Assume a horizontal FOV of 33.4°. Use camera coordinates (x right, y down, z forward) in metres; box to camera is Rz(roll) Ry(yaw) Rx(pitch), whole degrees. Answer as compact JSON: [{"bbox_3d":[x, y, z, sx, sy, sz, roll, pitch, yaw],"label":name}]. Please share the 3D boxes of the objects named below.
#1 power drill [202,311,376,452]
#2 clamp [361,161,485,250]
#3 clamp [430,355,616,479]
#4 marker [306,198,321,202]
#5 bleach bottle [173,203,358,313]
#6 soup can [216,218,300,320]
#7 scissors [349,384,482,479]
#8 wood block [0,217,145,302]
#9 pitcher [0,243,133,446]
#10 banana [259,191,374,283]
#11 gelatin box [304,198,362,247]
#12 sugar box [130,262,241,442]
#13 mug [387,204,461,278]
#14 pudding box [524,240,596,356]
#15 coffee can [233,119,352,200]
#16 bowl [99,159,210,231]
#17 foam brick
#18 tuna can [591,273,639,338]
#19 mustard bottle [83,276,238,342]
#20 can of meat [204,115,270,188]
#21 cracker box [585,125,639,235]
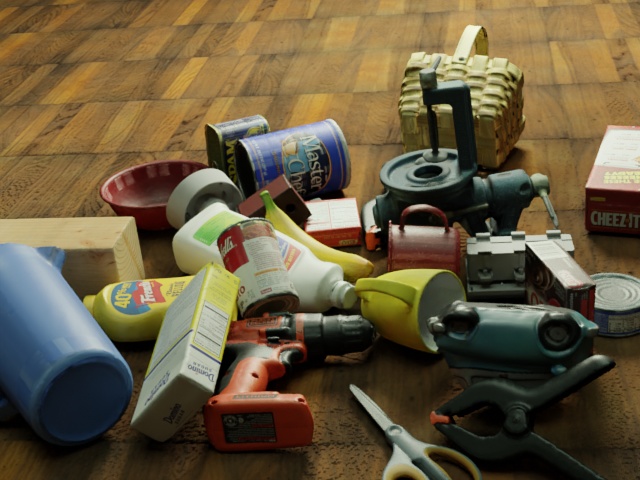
[{"bbox_3d":[-0.036,0.135,1.078,0.184,0.057,0.187,-6,24,8],"label":"power drill"},{"bbox_3d":[0.126,-0.045,1.420,0.165,0.036,0.209,8,32,24],"label":"clamp"},{"bbox_3d":[0.185,0.172,0.953,0.172,0.039,0.120,-13,62,23],"label":"clamp"},{"bbox_3d":[-0.053,-0.033,1.451,0.121,0.020,0.020,-17,29,-21],"label":"marker"},{"bbox_3d":[-0.057,0.029,1.281,0.251,0.068,0.102,18,44,35],"label":"bleach bottle"},{"bbox_3d":[-0.069,0.036,1.189,0.068,0.068,0.102,-13,62,-15],"label":"soup can"},{"bbox_3d":[0.061,0.193,0.988,0.096,0.016,0.202,-25,32,-33],"label":"scissors"},{"bbox_3d":[-0.330,0.030,1.303,0.206,0.091,0.090,-1,27,9],"label":"wood block"},{"bbox_3d":[-0.298,0.116,1.107,0.144,0.149,0.243,-5,26,-34],"label":"pitcher"},{"bbox_3d":[-0.008,0.011,1.303,0.198,0.069,0.037,33,65,34],"label":"banana"},{"bbox_3d":[0.016,-0.021,1.403,0.073,0.030,0.089,-5,29,0],"label":"gelatin box"},{"bbox_3d":[-0.131,0.109,1.064,0.048,0.093,0.176,32,33,-19],"label":"sugar box"},{"bbox_3d":[0.118,0.014,1.224,0.081,0.117,0.093,2,23,4],"label":"mug"},{"bbox_3d":[0.252,0.063,1.127,0.039,0.090,0.113,-7,26,-7],"label":"pudding box"},{"bbox_3d":[-0.040,-0.106,1.499,0.140,0.103,0.103,-14,28,-16],"label":"coffee can"},{"bbox_3d":[-0.223,-0.057,1.490,0.162,0.055,0.162,-4,27,2],"label":"bowl"},{"bbox_3d":[-0.060,-0.038,1.392,0.078,0.053,0.051,-36,28,4],"label":"foam brick"},{"bbox_3d":[0.318,0.070,1.161,0.086,0.034,0.086,-4,27,2],"label":"tuna can"},{"bbox_3d":[-0.192,0.079,1.216,0.191,0.058,0.096,-5,29,3],"label":"mustard bottle"},{"bbox_3d":[-0.116,-0.127,1.559,0.083,0.102,0.058,-16,28,-24],"label":"can of meat"},{"bbox_3d":[0.441,-0.079,1.388,0.164,0.072,0.213,4,30,21],"label":"cracker box"}]
